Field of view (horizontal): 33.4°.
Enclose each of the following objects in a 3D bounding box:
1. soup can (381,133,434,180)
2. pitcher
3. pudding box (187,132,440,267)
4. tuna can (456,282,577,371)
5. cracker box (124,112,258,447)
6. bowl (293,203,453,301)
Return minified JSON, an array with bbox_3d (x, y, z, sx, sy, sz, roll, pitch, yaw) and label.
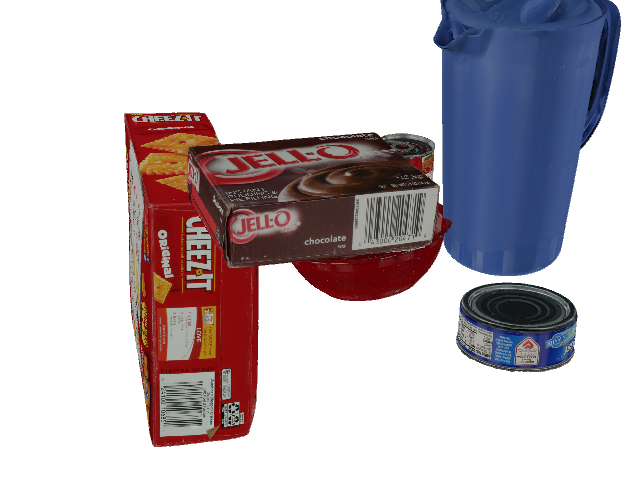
[{"bbox_3d":[0.095,-0.065,1.234,0.068,0.102,0.068,1,27,-1],"label":"soup can"},{"bbox_3d":[0.175,-0.098,0.926,0.149,0.243,0.145,6,32,11],"label":"pitcher"},{"bbox_3d":[-0.007,-0.024,0.561,0.113,0.039,0.090,-4,25,-19],"label":"pudding box"},{"bbox_3d":[0.143,0.062,0.778,0.086,0.034,0.086,1,21,-1],"label":"tuna can"},{"bbox_3d":[-0.093,0.015,0.736,0.072,0.164,0.214,-3,21,-13],"label":"cracker box"},{"bbox_3d":[0.043,0.012,0.972,0.162,0.055,0.162,-9,21,3],"label":"bowl"}]
